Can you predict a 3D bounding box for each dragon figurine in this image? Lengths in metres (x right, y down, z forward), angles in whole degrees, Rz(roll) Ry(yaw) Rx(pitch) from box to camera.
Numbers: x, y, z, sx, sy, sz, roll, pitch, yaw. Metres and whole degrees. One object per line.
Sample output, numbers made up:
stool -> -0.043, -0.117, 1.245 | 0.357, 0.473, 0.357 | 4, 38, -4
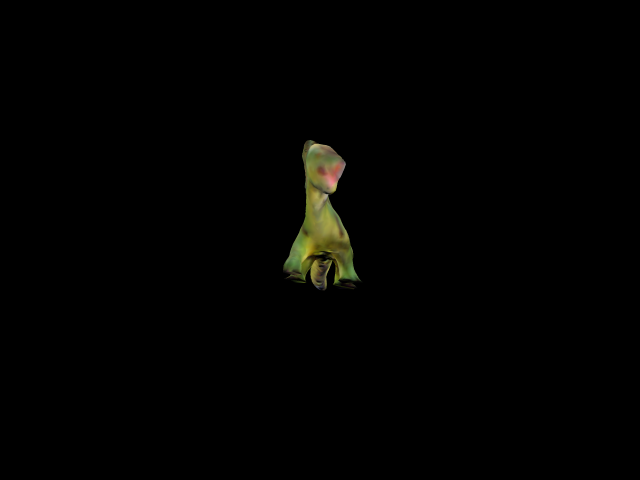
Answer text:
dragon figurine -> 0.003, -0.043, 0.850 | 0.122, 0.245, 0.407 | 1, -9, -3
